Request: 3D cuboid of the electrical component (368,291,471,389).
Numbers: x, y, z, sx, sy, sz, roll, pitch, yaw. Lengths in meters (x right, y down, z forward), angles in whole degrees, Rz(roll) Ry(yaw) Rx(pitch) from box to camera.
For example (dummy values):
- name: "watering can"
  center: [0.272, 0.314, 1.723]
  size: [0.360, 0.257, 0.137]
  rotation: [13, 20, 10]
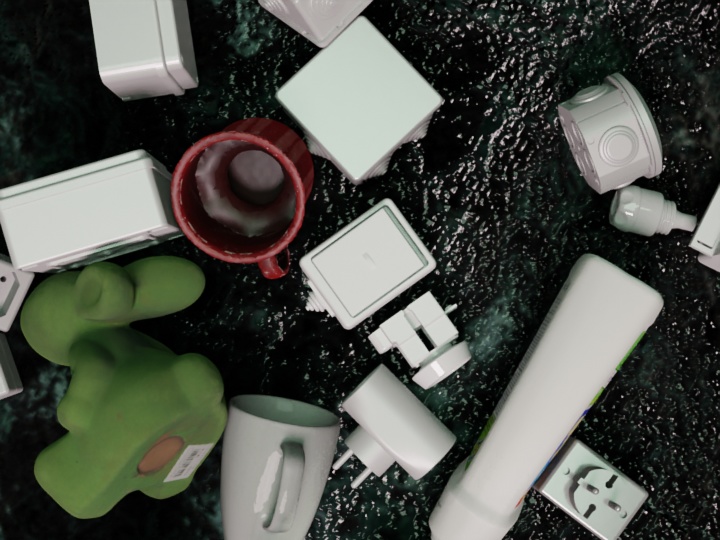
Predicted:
- name: "electrical component"
  center: [0.049, 0.053, 0.787]
  size: [0.066, 0.048, 0.055]
  rotation: [-35, 80, -3]

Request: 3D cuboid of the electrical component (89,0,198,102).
- name: "electrical component"
  center: [-0.159, -0.186, 0.783]
  size: [0.057, 0.078, 0.113]
  rotation: [-9, 86, 1]

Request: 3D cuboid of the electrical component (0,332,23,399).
- name: "electrical component"
  center: [-0.288, 0.076, 0.763]
  size: [0.066, 0.076, 0.047]
  rotation: [-20, 87, -2]

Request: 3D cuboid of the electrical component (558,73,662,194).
- name: "electrical component"
  center: [0.182, -0.098, 0.782]
  size: [0.051, 0.080, 0.080]
  rotation: [-24, 87, 3]

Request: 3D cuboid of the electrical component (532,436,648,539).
- name: "electrical component"
  center: [0.167, 0.158, 0.765]
  size: [0.066, 0.076, 0.047]
  rotation: [37, 86, 2]

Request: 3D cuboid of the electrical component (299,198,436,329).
- name: "electrical component"
  center: [0.000, 0.000, 0.781]
  size: [0.096, 0.061, 0.061]
  rotation: [-36, 87, -3]

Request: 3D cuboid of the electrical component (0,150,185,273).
- name: "electrical component"
  center: [-0.186, -0.038, 0.757]
  size: [0.109, 0.109, 0.056]
  rotation: [-17, 89, -2]

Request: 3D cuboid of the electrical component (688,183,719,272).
- name: "electrical component"
  center: [0.299, -0.052, 0.788]
  size: [0.079, 0.063, 0.121]
  rotation: [27, 86, 1]

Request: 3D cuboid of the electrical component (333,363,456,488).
- name: "electrical component"
  center: [0.015, 0.123, 0.781]
  size: [0.077, 0.044, 0.079]
  rotation: [45, 87, 2]

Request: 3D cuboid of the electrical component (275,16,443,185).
- name: "electrical component"
  center: [-0.001, -0.122, 0.795]
  size: [0.100, 0.048, 0.099]
  rotation: [-43, 88, -3]

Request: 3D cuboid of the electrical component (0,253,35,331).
- name: "electrical component"
  center: [-0.289, 0.000, 0.770]
  size: [0.083, 0.076, 0.047]
  rotation: [26, 89, -34]

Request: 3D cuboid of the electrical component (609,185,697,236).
- name: "electrical component"
  center: [0.219, -0.041, 0.801]
  size: [0.061, 0.035, 0.035]
  rotation: [13, 86, -2]

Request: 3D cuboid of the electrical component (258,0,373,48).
- name: "electrical component"
  center: [-0.031, -0.222, 0.781]
  size: [0.099, 0.048, 0.100]
  rotation: [-45, 51, -3]
